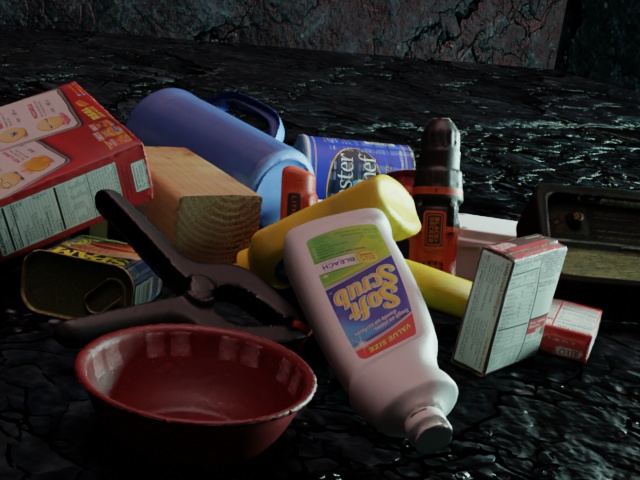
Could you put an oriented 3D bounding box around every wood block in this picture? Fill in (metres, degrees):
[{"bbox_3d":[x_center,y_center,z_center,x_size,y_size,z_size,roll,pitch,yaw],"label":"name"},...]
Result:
[{"bbox_3d":[-0.147,-0.032,1.124,0.090,0.091,0.206,-1,19,-29],"label":"wood block"}]

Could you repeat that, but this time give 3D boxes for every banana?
[{"bbox_3d":[0.124,0.052,1.008,0.197,0.037,0.070,19,-1,-33],"label":"banana"}]

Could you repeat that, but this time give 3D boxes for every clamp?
[{"bbox_3d":[-0.108,0.054,0.865,0.210,0.036,0.164,25,43,-10],"label":"clamp"}]

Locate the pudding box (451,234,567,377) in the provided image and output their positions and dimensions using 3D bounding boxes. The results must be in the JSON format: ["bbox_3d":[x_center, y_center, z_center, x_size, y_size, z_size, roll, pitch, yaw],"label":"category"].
[{"bbox_3d":[0.165,0.055,0.927,0.039,0.113,0.089,25,23,38],"label":"pudding box"}]

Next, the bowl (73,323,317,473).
[{"bbox_3d":[-0.085,0.111,0.719,0.162,0.055,0.162,7,16,-2],"label":"bowl"}]

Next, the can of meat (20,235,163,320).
[{"bbox_3d":[-0.196,0.034,0.936,0.102,0.057,0.084,11,14,11],"label":"can of meat"}]

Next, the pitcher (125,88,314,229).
[{"bbox_3d":[-0.114,-0.098,1.288,0.144,0.149,0.243,5,16,-47],"label":"pitcher"}]

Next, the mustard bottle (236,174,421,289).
[{"bbox_3d":[-0.007,0.002,1.014,0.192,0.058,0.096,-23,-19,21],"label":"mustard bottle"}]

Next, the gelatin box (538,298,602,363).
[{"bbox_3d":[0.225,0.083,1.013,0.073,0.030,0.089,14,18,17],"label":"gelatin box"}]

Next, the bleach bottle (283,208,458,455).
[{"bbox_3d":[0.049,0.070,0.842,0.102,0.068,0.251,-13,36,-13],"label":"bleach bottle"}]

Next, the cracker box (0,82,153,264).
[{"bbox_3d":[-0.284,-0.056,0.980,0.213,0.072,0.164,-26,40,-23],"label":"cracker box"}]

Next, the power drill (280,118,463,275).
[{"bbox_3d":[0.054,-0.037,1.107,0.188,0.184,0.057,2,-5,11],"label":"power drill"}]

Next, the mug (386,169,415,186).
[{"bbox_3d":[0.094,-0.026,1.170,0.117,0.081,0.093,19,-23,-28],"label":"mug"}]

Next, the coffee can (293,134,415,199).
[{"bbox_3d":[0.038,-0.075,1.341,0.140,0.103,0.103,4,16,-13],"label":"coffee can"}]
